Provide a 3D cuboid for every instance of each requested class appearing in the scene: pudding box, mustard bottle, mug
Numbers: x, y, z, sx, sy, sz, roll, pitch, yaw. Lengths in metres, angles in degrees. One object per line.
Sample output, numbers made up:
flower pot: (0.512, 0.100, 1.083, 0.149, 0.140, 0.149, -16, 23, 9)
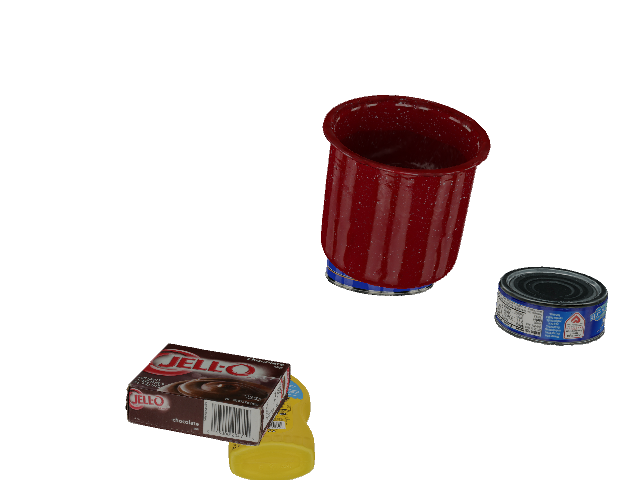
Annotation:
pudding box: (-0.089, 0.123, 0.869, 0.113, 0.039, 0.090, 10, 19, 11)
mustard bottle: (-0.059, 0.203, 1.260, 0.096, 0.058, 0.191, -3, 27, -2)
mug: (0.050, -0.031, 0.617, 0.093, 0.081, 0.117, 24, 37, 25)

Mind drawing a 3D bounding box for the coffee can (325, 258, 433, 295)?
coffee can: (0.059, -0.031, 0.979, 0.103, 0.140, 0.103, 3, 15, -1)

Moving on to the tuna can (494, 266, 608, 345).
tuna can: (0.181, 0.050, 0.838, 0.086, 0.034, 0.086, 2, 19, -1)
